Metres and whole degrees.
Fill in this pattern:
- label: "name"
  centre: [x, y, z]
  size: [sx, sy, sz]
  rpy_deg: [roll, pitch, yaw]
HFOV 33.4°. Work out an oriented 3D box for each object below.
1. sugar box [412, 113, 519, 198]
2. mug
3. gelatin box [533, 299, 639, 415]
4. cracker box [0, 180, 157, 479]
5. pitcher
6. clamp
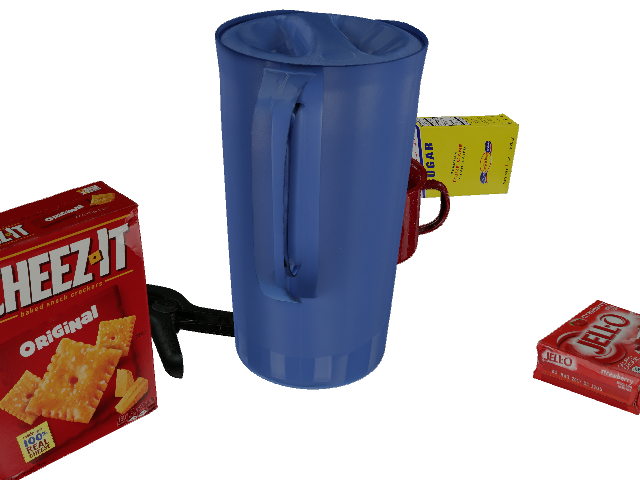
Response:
- label: "sugar box"
  centre: [0.145, -0.100, 1.273]
  size: [0.176, 0.093, 0.048]
  rpy_deg: [-6, 27, -21]
- label: "mug"
  centre: [0.064, -0.029, 1.005]
  size: [0.117, 0.081, 0.093]
  rpy_deg: [-5, 32, -7]
- label: "gelatin box"
  centre: [0.192, 0.074, 0.695]
  size: [0.073, 0.030, 0.089]
  rpy_deg: [19, 27, 36]
- label: "cracker box"
  centre: [-0.226, 0.078, 0.899]
  size: [0.163, 0.214, 0.072]
  rpy_deg: [-23, 35, -36]
- label: "pitcher"
  centre: [-0.007, -0.022, 0.707]
  size: [0.149, 0.243, 0.145]
  rpy_deg: [-13, 29, -28]
- label: "clamp"
  centre: [-0.169, 0.087, 1.153]
  size: [0.210, 0.036, 0.164]
  rpy_deg: [19, 21, 27]
